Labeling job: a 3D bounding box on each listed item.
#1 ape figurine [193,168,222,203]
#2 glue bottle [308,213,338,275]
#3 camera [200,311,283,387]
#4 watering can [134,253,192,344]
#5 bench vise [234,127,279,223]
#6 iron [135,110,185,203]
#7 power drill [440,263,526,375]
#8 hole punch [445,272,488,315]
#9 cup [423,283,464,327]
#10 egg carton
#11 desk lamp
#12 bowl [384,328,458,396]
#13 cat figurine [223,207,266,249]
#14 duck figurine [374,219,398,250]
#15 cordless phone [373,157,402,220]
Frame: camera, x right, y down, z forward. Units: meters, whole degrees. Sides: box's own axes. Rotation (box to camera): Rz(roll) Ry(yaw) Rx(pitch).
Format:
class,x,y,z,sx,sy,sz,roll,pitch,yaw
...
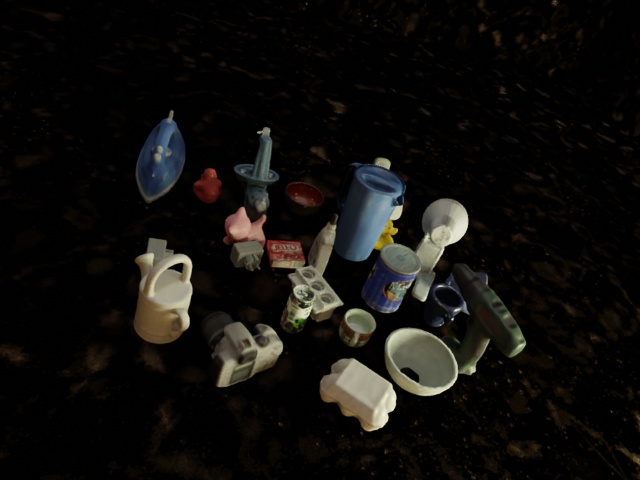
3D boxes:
class,x,y,z,sx,sy,sz,roll,pitch,yaw
ape figurine,-0.291,-0.149,1.502,0.078,0.092,0.076,2,41,-25
glue bottle,0.013,0.005,1.396,0.037,0.173,0.078,9,39,-16
camera,-0.164,0.197,1.133,0.144,0.101,0.136,-14,50,-38
watering can,-0.304,0.098,1.107,0.172,0.194,0.101,30,38,11
bench vise,-0.146,-0.166,1.489,0.122,0.220,0.207,-7,45,-32
iron,-0.414,-0.225,1.494,0.119,0.141,0.258,12,38,-13
power drill,0.345,0.195,1.299,0.076,0.208,0.229,-16,51,-39
hole punch,0.376,0.126,1.496,0.101,0.091,0.109,24,37,3
cup,0.293,0.176,1.390,0.092,0.095,0.117,13,38,-11
egg carton,0.076,0.307,1.143,0.150,0.069,0.107,31,38,12
desk lamp,0.295,0.015,1.491,0.118,0.213,0.203,27,37,7
bowl,0.208,0.276,1.242,0.167,0.075,0.167,14,38,-11
cat figurine,-0.183,-0.029,1.387,0.128,0.118,0.067,-17,51,-40
duck figurine,0.164,-0.027,1.583,0.104,0.086,0.077,21,37,-1
cordless phone,0.187,-0.150,1.664,0.148,0.185,0.094,3,41,-23
